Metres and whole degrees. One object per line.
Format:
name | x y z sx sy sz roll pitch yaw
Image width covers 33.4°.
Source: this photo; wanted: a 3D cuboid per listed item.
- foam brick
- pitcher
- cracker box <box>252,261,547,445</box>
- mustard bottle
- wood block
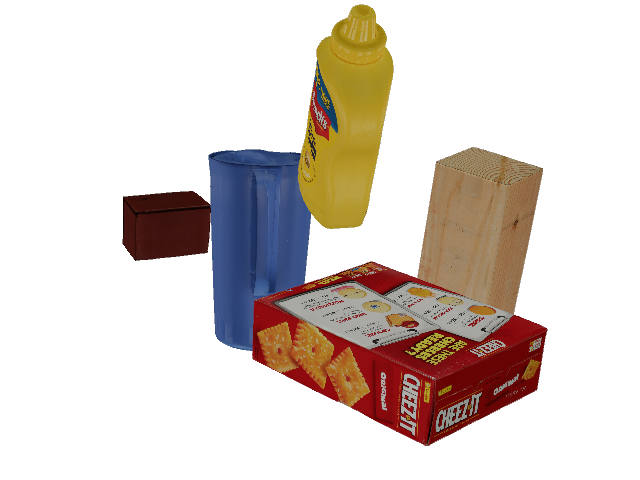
foam brick | -0.155 -0.016 1.069 0.078 0.051 0.053 -6 22 -23
pitcher | -0.075 0.011 1.320 0.145 0.243 0.148 11 15 37
cracker box | 0.068 0.095 0.966 0.214 0.072 0.163 21 26 41
mustard bottle | 0.021 -0.103 0.840 0.058 0.096 0.192 -3 -40 -11
wood block | 0.170 0.014 1.178 0.090 0.206 0.090 21 26 31
